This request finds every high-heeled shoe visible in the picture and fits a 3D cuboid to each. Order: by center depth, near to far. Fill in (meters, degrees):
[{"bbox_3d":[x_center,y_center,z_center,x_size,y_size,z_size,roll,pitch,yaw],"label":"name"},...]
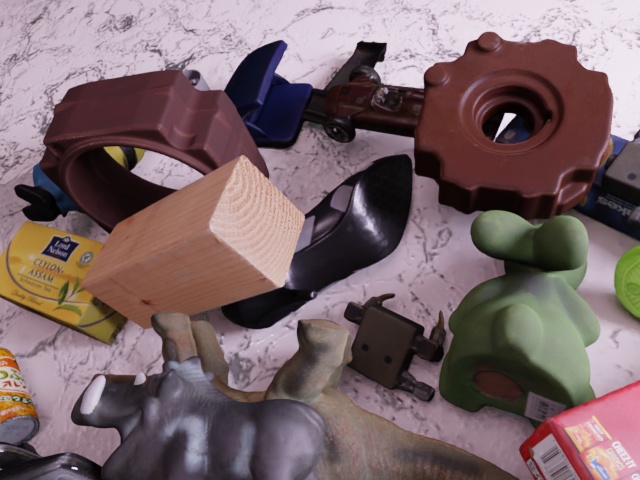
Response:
[{"bbox_3d":[-0.001,-0.002,0.577,0.145,0.086,0.249,-9,32,50],"label":"high-heeled shoe"}]

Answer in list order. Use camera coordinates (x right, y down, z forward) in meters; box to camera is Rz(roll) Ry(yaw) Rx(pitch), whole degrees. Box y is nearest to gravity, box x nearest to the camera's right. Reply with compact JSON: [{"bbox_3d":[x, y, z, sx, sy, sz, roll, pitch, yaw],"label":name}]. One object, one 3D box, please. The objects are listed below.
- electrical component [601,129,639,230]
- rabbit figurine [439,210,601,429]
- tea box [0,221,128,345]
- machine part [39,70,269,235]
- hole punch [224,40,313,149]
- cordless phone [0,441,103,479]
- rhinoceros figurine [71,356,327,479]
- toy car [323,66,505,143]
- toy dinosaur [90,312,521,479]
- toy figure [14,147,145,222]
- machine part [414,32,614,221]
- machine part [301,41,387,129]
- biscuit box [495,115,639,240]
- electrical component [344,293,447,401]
[{"bbox_3d":[0.272,-0.053,0.449,0.063,0.021,0.094,32,78,32],"label":"electrical component"},{"bbox_3d":[0.166,0.044,0.441,0.121,0.158,0.170,5,46,33],"label":"rabbit figurine"},{"bbox_3d":[-0.298,0.047,0.632,0.170,0.068,0.098,12,65,26],"label":"tea box"},{"bbox_3d":[-0.171,-0.073,0.579,0.202,0.200,0.087,-2,57,18],"label":"machine part"},{"bbox_3d":[-0.083,-0.185,0.690,0.116,0.092,0.142,4,65,25],"label":"hole punch"},{"bbox_3d":[-0.217,0.215,0.441,0.184,0.146,0.089,-23,36,24],"label":"cordless phone"},{"bbox_3d":[-0.090,0.139,0.376,0.191,0.073,0.112,2,82,20],"label":"rhinoceros figurine"},{"bbox_3d":[0.093,-0.142,0.581,0.202,0.053,0.089,17,67,32],"label":"toy car"},{"bbox_3d":[-0.019,0.165,0.437,0.472,0.105,0.198,1,76,25],"label":"toy dinosaur"},{"bbox_3d":[-0.303,-0.093,0.697,0.089,0.082,0.180,32,48,-8],"label":"toy figure"},{"bbox_3d":[0.169,-0.103,0.483,0.179,0.056,0.179,-4,68,11],"label":"machine part"},{"bbox_3d":[0.036,-0.197,0.684,0.084,0.039,0.139,22,71,34],"label":"machine part"},{"bbox_3d":[0.267,-0.058,0.505,0.203,0.062,0.059,34,77,32],"label":"biscuit box"},{"bbox_3d":[0.068,0.092,0.495,0.102,0.045,0.078,17,95,30],"label":"electrical component"}]
